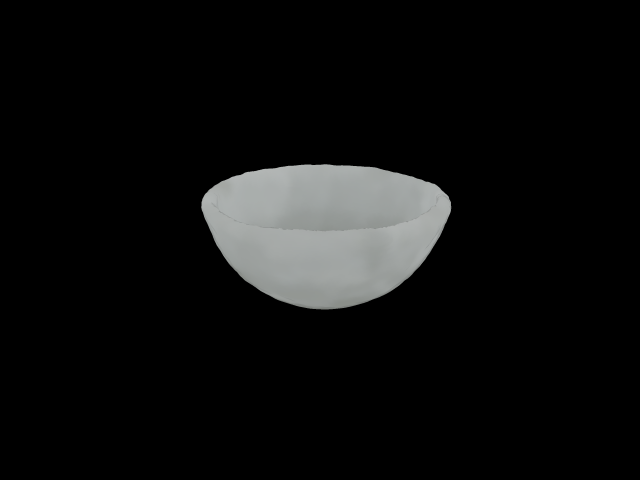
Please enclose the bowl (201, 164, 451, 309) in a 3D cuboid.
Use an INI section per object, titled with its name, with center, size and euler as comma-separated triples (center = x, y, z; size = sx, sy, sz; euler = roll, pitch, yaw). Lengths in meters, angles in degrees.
[bowl]
center = 0.004, 0.001, 0.400
size = 0.167, 0.075, 0.167
euler = 0, 22, 0
